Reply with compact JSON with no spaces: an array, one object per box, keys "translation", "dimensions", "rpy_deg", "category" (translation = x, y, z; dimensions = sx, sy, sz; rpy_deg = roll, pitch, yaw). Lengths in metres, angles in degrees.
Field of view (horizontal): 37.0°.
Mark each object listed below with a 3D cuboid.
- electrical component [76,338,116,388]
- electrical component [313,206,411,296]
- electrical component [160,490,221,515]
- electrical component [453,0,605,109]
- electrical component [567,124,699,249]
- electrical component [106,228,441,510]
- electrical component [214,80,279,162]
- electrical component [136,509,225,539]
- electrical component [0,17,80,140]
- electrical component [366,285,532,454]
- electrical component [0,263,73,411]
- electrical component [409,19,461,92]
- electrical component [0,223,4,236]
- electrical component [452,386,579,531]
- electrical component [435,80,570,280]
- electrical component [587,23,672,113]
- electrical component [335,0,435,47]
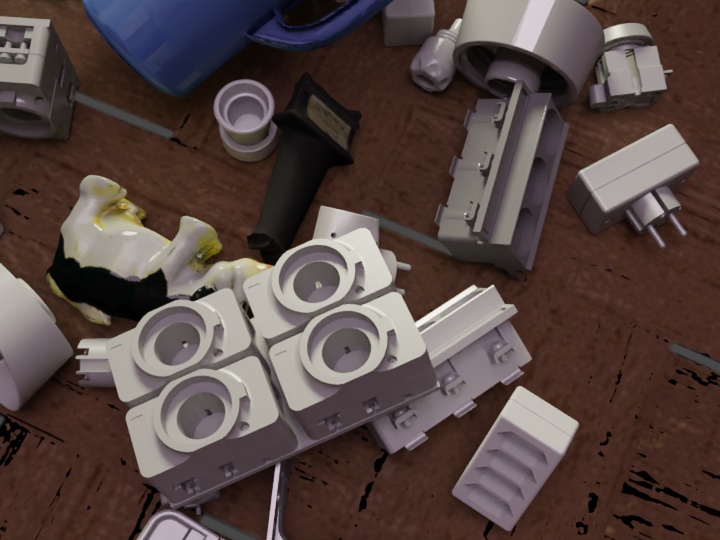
[{"translation":[-0.172,0.065,0.759],"dimensions":[0.046,0.040,0.040],"rpy_deg":[-1,71,5],"category":"electrical component"},{"translation":[0.000,0.000,0.775],"dimensions":[0.079,0.043,0.077],"rpy_deg":[13,92,-24],"category":"electrical component"},{"translation":[-0.119,0.127,0.736],"dimensions":[0.040,0.040,0.078],"rpy_deg":[-8,71,-3],"category":"electrical component"},{"translation":[0.121,-0.160,0.803],"dimensions":[0.108,0.108,0.060],"rpy_deg":[21,79,7],"category":"electrical component"},{"translation":[0.211,-0.051,0.795],"dimensions":[0.083,0.047,0.075],"rpy_deg":[-27,73,-9],"category":"electrical component"},{"translation":[-0.058,0.059,0.686],"dimensions":[0.186,0.060,0.105],"rpy_deg":[-24,57,-2],"category":"electrical component"},{"translation":[-0.085,-0.111,0.810],"dimensions":[0.045,0.055,0.045],"rpy_deg":[0,71,0],"category":"electrical component"},{"translation":[-0.100,0.201,0.701],"dimensions":[0.095,0.059,0.053],"rpy_deg":[29,73,9],"category":"electrical component"},{"translation":[-0.298,-0.141,0.802],"dimensions":[0.150,0.089,0.061],"rpy_deg":[4,71,1],"category":"electrical component"},{"translation":[0.052,0.069,0.743],"dimensions":[0.121,0.079,0.063],"rpy_deg":[-32,96,-11],"category":"electrical component"},{"translation":[-0.246,0.041,0.738],"dimensions":[0.099,0.099,0.064],"rpy_deg":[43,70,13],"category":"electrical component"},{"translation":[0.066,-0.171,0.843],"dimensions":[0.035,0.035,0.061],"rpy_deg":[29,71,9],"category":"electrical component"},{"translation":[-0.313,-0.021,0.783],"dimensions":[0.066,0.047,0.076],"rpy_deg":[27,73,9],"category":"electrical component"},{"translation":[0.110,0.118,0.728],"dimensions":[0.047,0.083,0.076],"rpy_deg":[32,36,10],"category":"electrical component"},{"translation":[0.104,-0.065,0.787],"dimensions":[0.063,0.079,0.121],"rpy_deg":[5,68,33],"category":"electrical component"},{"translation":[0.206,-0.157,0.833],"dimensions":[0.066,0.048,0.055],"rpy_deg":[-7,79,-3],"category":"electrical component"},{"translation":[0.017,-0.224,0.853],"dimensions":[0.076,0.047,0.083],"rpy_deg":[-3,73,-1],"category":"electrical component"}]
